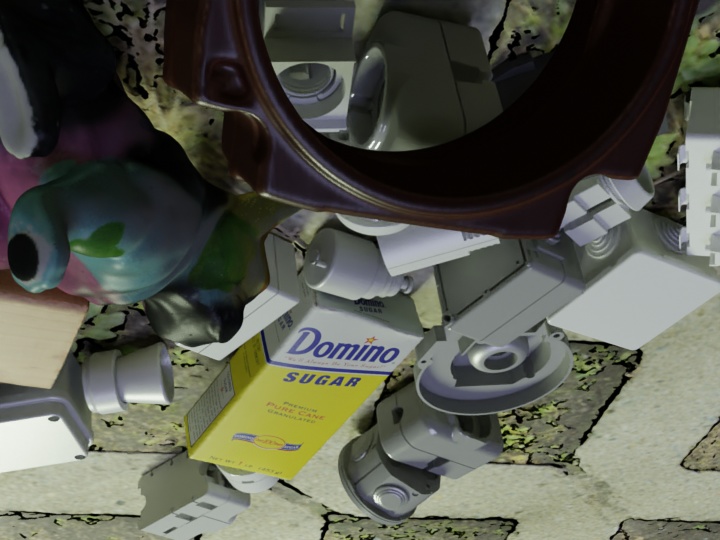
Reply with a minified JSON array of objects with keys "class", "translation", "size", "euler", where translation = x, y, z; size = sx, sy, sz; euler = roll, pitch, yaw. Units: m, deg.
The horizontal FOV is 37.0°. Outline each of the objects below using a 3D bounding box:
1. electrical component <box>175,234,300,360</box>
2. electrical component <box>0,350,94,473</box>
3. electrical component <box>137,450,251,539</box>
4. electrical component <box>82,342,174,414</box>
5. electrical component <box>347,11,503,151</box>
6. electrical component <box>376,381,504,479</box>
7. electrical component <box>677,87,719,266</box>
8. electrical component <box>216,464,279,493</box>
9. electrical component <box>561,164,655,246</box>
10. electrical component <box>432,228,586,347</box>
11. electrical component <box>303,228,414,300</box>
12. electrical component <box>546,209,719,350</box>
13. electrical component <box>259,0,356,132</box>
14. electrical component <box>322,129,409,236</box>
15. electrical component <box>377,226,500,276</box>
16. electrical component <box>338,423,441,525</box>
[{"class":"electrical component","translation":[-0.094,0.009,0.682],"size":[0.076,0.047,0.083],"euler":[25,132,-37]},{"class":"electrical component","translation":[-0.253,0.102,0.766],"size":[0.113,0.057,0.078],"euler":[-9,144,0]},{"class":"electrical component","translation":[-0.138,0.190,0.914],"size":[0.089,0.050,0.056],"euler":[-32,138,29]},{"class":"electrical component","translation":[-0.164,0.077,0.761],"size":[0.055,0.045,0.045],"euler":[-9,144,1]},{"class":"electrical component","translation":[0.031,-0.083,0.544],"size":[0.059,0.095,0.053],"euler":[7,141,-20]},{"class":"electrical component","translation":[0.068,0.126,0.867],"size":[0.095,0.053,0.059],"euler":[25,132,-37]},{"class":"electrical component","translation":[0.226,-0.056,0.646],"size":[0.063,0.078,0.121],"euler":[4,148,20]},{"class":"electrical component","translation":[-0.089,0.148,0.866],"size":[0.055,0.055,0.047],"euler":[-9,148,1]},{"class":"electrical component","translation":[0.144,-0.050,0.652],"size":[0.055,0.048,0.066],"euler":[-29,136,29]},{"class":"electrical component","translation":[0.101,-0.001,0.697],"size":[0.061,0.061,0.096],"euler":[21,135,-34]},{"class":"electrical component","translation":[0.000,0.000,0.695],"size":[0.078,0.040,0.040],"euler":[17,137,-30]},{"class":"electrical component","translation":[0.182,0.004,0.731],"size":[0.100,0.048,0.100],"euler":[17,137,-31]},{"class":"electrical component","translation":[-0.029,-0.106,0.526],"size":[0.042,0.063,0.081],"euler":[-3,144,-11]},{"class":"electrical component","translation":[0.010,-0.057,0.607],"size":[0.078,0.058,0.057],"euler":[-6,141,-4]},{"class":"electrical component","translation":[0.053,-0.028,0.666],"size":[0.081,0.043,0.043],"euler":[-16,143,10]},{"class":"electrical component","translation":[0.026,0.165,0.892],"size":[0.080,0.080,0.051],"euler":[21,130,-34]}]
